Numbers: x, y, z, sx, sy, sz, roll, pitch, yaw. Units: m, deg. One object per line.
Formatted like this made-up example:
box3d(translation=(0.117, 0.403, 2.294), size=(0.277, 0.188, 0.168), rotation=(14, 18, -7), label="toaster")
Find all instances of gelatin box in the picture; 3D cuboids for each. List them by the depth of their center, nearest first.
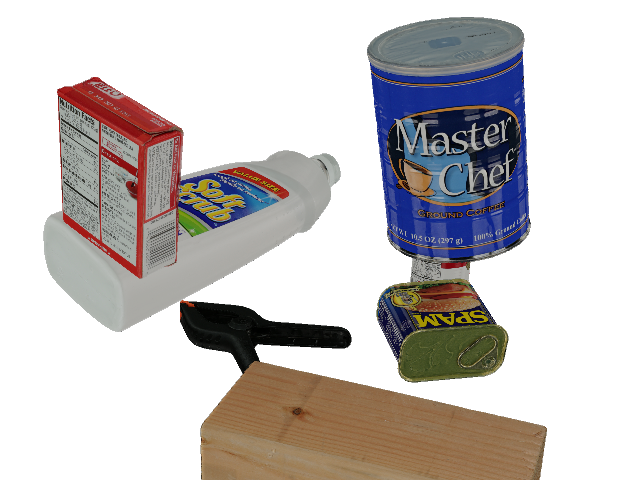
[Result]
box3d(translation=(-0.110, -0.035, 0.585), size=(0.073, 0.089, 0.030), rotation=(32, 41, 32), label="gelatin box")

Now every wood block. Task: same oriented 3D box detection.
box3d(translation=(0.034, 0.157, 0.699), size=(0.206, 0.090, 0.090), rotation=(11, 27, 18), label="wood block")

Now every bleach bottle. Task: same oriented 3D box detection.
box3d(translation=(-0.086, -0.020, 0.849), size=(0.103, 0.068, 0.250), rotation=(36, 46, 29), label="bleach bottle")

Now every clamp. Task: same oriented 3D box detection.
box3d(translation=(-0.092, 0.113, 1.236), size=(0.210, 0.036, 0.164), rotation=(14, 22, 29), label="clamp")

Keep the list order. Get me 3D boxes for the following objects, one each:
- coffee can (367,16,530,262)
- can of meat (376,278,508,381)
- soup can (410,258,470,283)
box3d(translation=(0.090, -0.070, 0.730), size=(0.103, 0.140, 0.103), rotation=(-6, 27, 3), label="coffee can")
box3d(translation=(0.109, 0.080, 0.985), size=(0.102, 0.057, 0.084), rotation=(-3, 31, -14), label="can of meat")
box3d(translation=(0.137, 0.019, 1.217), size=(0.068, 0.102, 0.068), rotation=(2, 21, -1), label="soup can")
